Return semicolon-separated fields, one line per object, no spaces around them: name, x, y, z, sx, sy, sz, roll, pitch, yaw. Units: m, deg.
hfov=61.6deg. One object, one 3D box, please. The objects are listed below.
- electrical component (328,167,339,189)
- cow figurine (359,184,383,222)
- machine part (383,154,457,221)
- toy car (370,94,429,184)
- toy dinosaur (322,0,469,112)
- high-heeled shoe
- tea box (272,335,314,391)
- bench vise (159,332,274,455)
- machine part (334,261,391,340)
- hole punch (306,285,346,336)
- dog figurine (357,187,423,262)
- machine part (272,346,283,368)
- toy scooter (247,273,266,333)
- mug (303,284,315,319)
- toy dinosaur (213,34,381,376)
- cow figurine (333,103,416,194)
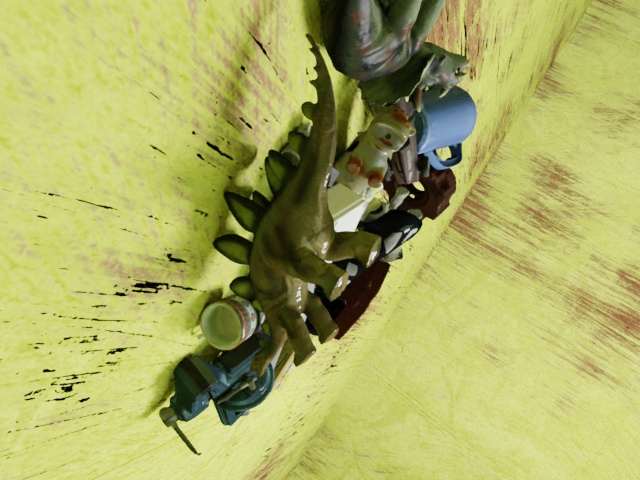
electrical component;-0.024;-0.063;0.842;0.134;0.058;0.115;-59;165;7
cow figurine;0.068;-0.092;1.033;0.098;0.068;0.167;-44;158;-19
machine part;0.220;-0.124;1.221;0.056;0.179;0.179;-42;157;-32
toy car;0.142;-0.177;0.942;0.053;0.089;0.201;-79;160;-49
toy dinosaur;0.072;-0.261;0.678;0.405;0.131;0.192;-15;135;-57
high-heeled shoe;0.112;0.025;1.133;0.145;0.086;0.248;0;143;-17
tea box;-0.081;0.248;1.207;0.169;0.068;0.098;-58;163;-2
bench vise;-0.165;0.268;0.933;0.223;0.129;0.240;-46;154;-31
machine part;0.075;0.130;1.319;0.201;0.087;0.201;-53;180;35
hole punch;-0.025;0.125;1.127;0.115;0.092;0.142;23;116;-33
dog figurine;0.126;-0.015;1.219;0.190;0.172;0.121;107;-19;-44
machine part;-0.128;0.246;1.062;0.079;0.079;0.243;-35;153;-51
toy scooter;-0.074;0.068;0.907;0.135;0.075;0.183;-28;142;-58
mug;-0.057;0.099;1.014;0.109;0.081;0.107;18;93;-65
toy dinosaur;-0.034;-0.002;0.679;0.105;0.199;0.470;-31;149;-54
cow figurine;0.086;-0.145;0.881;0.195;0.085;0.127;-41;-157;61
